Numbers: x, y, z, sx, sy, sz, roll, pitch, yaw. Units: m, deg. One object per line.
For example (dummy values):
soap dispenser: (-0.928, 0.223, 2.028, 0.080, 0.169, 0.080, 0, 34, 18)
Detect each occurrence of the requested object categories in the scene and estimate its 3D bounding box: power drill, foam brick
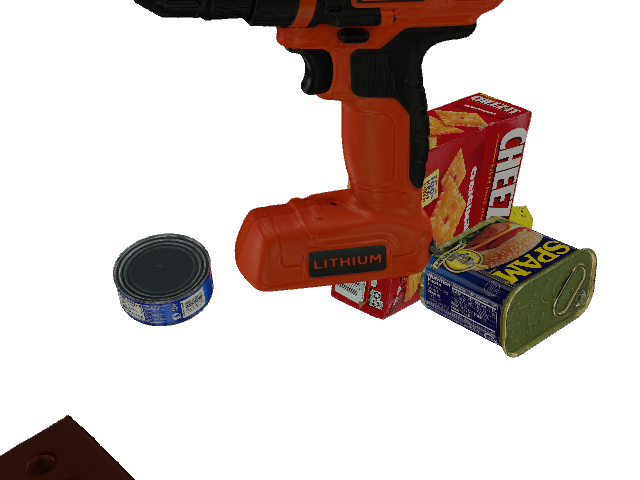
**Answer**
power drill: (-0.003, -0.067, 0.525, 0.184, 0.188, 0.057, -5, 33, -15)
foam brick: (-0.110, 0.129, 0.482, 0.052, 0.051, 0.078, -31, 44, -31)

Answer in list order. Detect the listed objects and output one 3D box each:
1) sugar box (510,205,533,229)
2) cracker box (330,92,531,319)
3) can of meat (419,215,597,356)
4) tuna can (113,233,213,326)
sugar box: (0.149, 0.001, 1.234, 0.176, 0.093, 0.048, 4, 23, -3)
cracker box: (0.109, -0.037, 1.010, 0.072, 0.164, 0.213, 26, 31, 32)
can of meat: (0.134, 0.029, 0.770, 0.101, 0.057, 0.084, -26, 36, -34)
tuna can: (-0.138, 0.035, 0.943, 0.086, 0.034, 0.086, -2, 43, 2)
